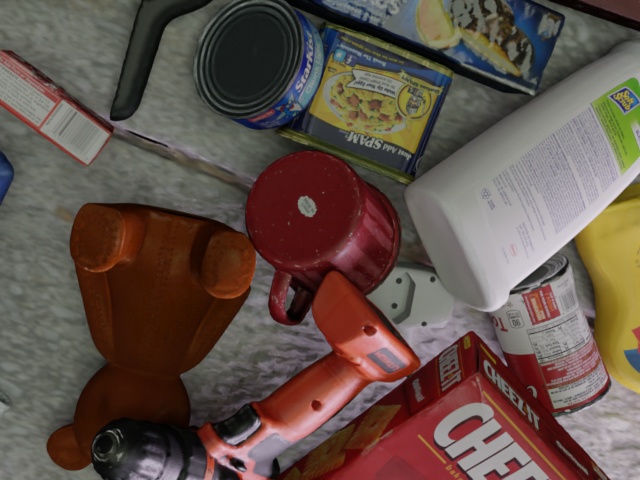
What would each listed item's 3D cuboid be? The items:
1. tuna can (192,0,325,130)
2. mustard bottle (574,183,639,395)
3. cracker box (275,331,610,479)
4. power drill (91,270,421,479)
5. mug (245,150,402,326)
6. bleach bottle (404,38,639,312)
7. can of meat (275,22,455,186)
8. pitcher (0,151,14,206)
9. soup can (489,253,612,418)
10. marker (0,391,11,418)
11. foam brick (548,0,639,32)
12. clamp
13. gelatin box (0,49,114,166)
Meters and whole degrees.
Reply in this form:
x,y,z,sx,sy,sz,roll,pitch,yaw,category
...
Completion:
x,y,z,sx,sy,sz,roll,pitch,yaw,category
-0.040,-0.117,0.702,0.086,0.033,0.086,-7,76,29,tuna can
0.250,0.056,0.793,0.096,0.058,0.191,-16,103,-12,mustard bottle
0.078,0.194,0.758,0.214,0.072,0.164,-39,104,18,cracker box
-0.036,0.104,0.681,0.188,0.184,0.057,-40,60,6,power drill
-0.005,0.001,0.707,0.093,0.081,0.117,23,83,22,mug
0.181,-0.060,0.741,0.250,0.068,0.102,-34,113,-17,bleach bottle
0.032,-0.093,0.731,0.102,0.057,0.084,20,95,-12,can of meat
-0.287,0.037,0.664,0.149,0.145,0.243,29,92,-10,pitcher
0.164,0.069,0.776,0.068,0.068,0.102,-22,103,-4,soup can
-0.264,0.154,0.750,0.020,0.020,0.121,42,92,-14,marker
0.210,-0.180,0.745,0.078,0.053,0.051,16,98,-11,foam brick
-0.124,-0.177,0.700,0.120,0.039,0.171,39,95,-18,clamp
-0.176,-0.087,0.690,0.089,0.073,0.030,37,91,-13,gelatin box
